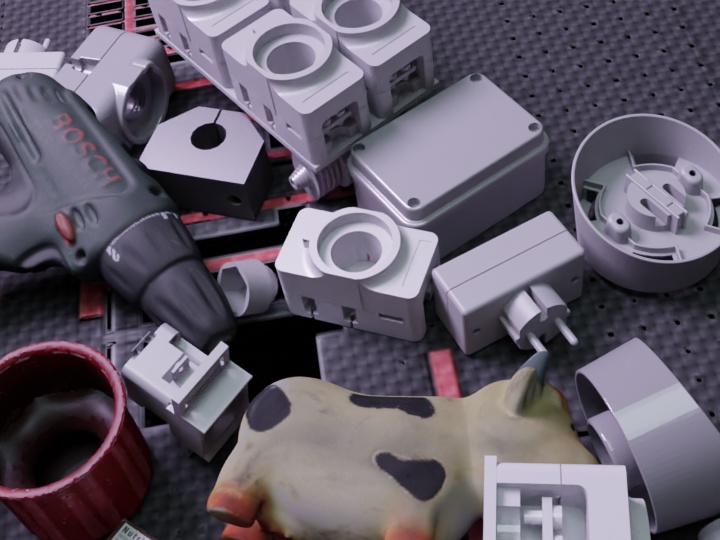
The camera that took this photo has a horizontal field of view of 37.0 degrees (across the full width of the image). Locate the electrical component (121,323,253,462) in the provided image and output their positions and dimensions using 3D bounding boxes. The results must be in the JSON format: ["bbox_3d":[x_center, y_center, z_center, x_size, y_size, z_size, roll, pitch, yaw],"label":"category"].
[{"bbox_3d":[-0.097,0.067,0.601,0.064,0.081,0.042,32,62,13],"label":"electrical component"}]

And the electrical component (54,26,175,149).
[{"bbox_3d":[-0.177,-0.124,0.771,0.059,0.053,0.095,17,59,20],"label":"electrical component"}]

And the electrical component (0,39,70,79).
[{"bbox_3d":[-0.251,-0.146,0.802,0.083,0.047,0.075,1,54,9],"label":"electrical component"}]

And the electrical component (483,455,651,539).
[{"bbox_3d":[0.083,0.166,0.440,0.060,0.186,0.105,0,54,8],"label":"electrical component"}]

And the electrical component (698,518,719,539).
[{"bbox_3d":[0.194,0.150,0.523,0.045,0.045,0.055,-12,53,0],"label":"electrical component"}]

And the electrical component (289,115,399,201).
[{"bbox_3d":[-0.013,-0.079,0.721,0.081,0.043,0.043,-35,57,-17],"label":"electrical component"}]

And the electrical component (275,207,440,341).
[{"bbox_3d":[0.000,0.000,0.654,0.089,0.055,0.050,12,57,16],"label":"electrical component"}]

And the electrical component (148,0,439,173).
[{"bbox_3d":[-0.050,-0.162,0.716,0.105,0.060,0.186,-37,58,-18],"label":"electrical component"}]

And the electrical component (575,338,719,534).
[{"bbox_3d":[0.154,0.083,0.548,0.064,0.099,0.099,-23,54,-1],"label":"electrical component"}]

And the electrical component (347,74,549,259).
[{"bbox_3d":[0.057,-0.066,0.693,0.113,0.057,0.078,-32,56,-15],"label":"electrical component"}]

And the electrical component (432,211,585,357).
[{"bbox_3d":[0.097,0.021,0.630,0.083,0.047,0.075,-27,55,-11],"label":"electrical component"}]

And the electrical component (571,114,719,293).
[{"bbox_3d":[0.177,-0.038,0.651,0.099,0.064,0.099,-4,54,5],"label":"electrical component"}]
